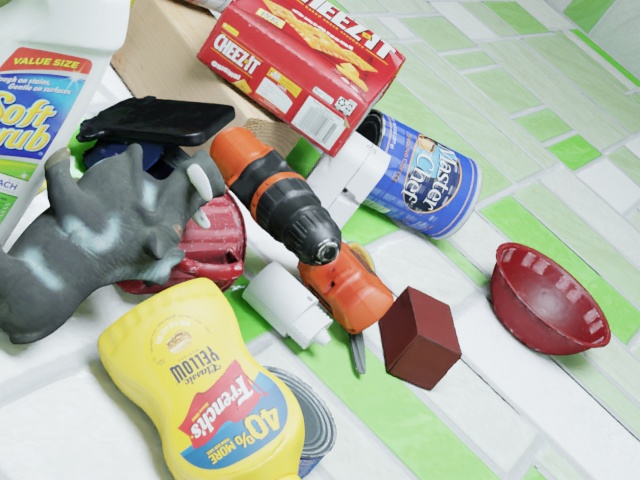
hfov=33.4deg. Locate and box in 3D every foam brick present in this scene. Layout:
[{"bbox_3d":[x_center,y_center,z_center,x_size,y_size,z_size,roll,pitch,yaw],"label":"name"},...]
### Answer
[{"bbox_3d":[0.093,0.091,0.996,0.051,0.053,0.078,27,29,-20],"label":"foam brick"}]

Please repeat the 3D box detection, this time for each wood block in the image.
[{"bbox_3d":[-0.119,-0.153,1.084,0.090,0.091,0.206,2,43,-51],"label":"wood block"}]

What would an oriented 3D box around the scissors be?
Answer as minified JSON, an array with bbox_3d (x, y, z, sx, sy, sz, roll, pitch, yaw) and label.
[{"bbox_3d":[0.013,0.047,1.011,0.096,0.016,0.201,33,27,-8],"label":"scissors"}]

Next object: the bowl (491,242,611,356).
[{"bbox_3d":[0.247,0.077,1.202,0.162,0.055,0.162,29,28,-17],"label":"bowl"}]

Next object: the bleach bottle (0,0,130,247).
[{"bbox_3d":[-0.208,-0.105,0.721,0.102,0.251,0.068,21,31,-28],"label":"bleach bottle"}]

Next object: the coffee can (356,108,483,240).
[{"bbox_3d":[0.097,-0.073,1.206,0.140,0.103,0.103,24,30,-24],"label":"coffee can"}]

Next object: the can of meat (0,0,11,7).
[{"bbox_3d":[-0.262,-0.210,1.041,0.083,0.058,0.102,6,41,-50],"label":"can of meat"}]

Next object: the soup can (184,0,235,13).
[{"bbox_3d":[-0.119,-0.274,1.097,0.102,0.069,0.068,10,37,-46],"label":"soup can"}]

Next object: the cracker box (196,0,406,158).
[{"bbox_3d":[-0.010,-0.185,1.081,0.164,0.072,0.213,36,26,-1],"label":"cracker box"}]

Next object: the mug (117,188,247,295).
[{"bbox_3d":[-0.110,0.005,0.839,0.081,0.093,0.117,-3,26,-45],"label":"mug"}]

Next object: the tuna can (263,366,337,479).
[{"bbox_3d":[-0.032,0.137,0.795,0.086,0.034,0.086,28,28,-17],"label":"tuna can"}]

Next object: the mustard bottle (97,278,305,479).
[{"bbox_3d":[-0.066,0.121,0.725,0.096,0.058,0.192,-29,64,-19],"label":"mustard bottle"}]

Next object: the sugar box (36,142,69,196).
[{"bbox_3d":[-0.250,-0.106,0.880,0.093,0.048,0.176,49,18,-24],"label":"sugar box"}]

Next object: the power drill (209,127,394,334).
[{"bbox_3d":[-0.006,0.001,0.905,0.185,0.057,0.187,49,-3,46],"label":"power drill"}]
